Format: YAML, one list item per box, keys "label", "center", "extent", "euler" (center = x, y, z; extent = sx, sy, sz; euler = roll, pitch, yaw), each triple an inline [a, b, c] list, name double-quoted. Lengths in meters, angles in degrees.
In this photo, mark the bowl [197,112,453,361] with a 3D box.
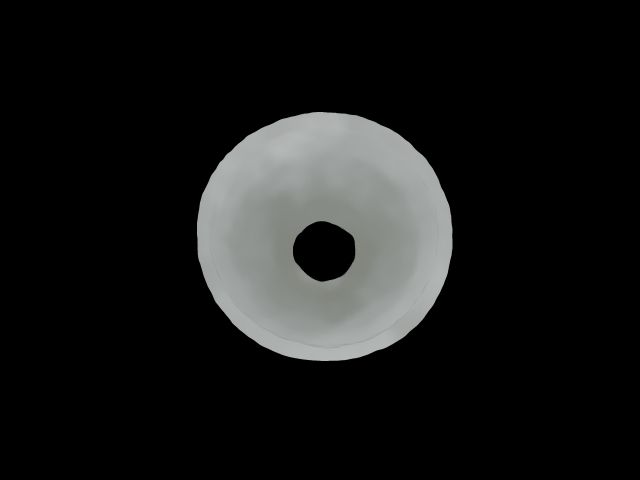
- label: "bowl"
  center: [0.004, 0.001, 0.400]
  extent: [0.167, 0.075, 0.167]
  euler: [0, 77, 0]
